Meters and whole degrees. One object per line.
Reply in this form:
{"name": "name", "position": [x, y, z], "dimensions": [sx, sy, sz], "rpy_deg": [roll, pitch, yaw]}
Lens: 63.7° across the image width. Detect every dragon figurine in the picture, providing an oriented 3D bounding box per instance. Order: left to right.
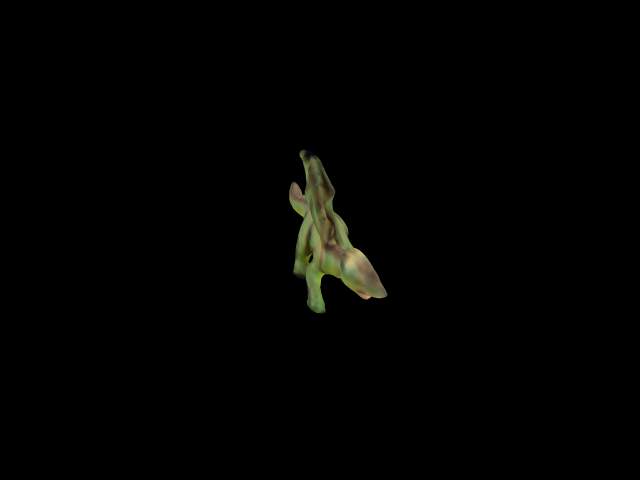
{"name": "dragon figurine", "position": [0.003, -0.043, 0.850], "dimensions": [0.122, 0.237, 0.419], "rpy_deg": [-15, 48, -14]}
